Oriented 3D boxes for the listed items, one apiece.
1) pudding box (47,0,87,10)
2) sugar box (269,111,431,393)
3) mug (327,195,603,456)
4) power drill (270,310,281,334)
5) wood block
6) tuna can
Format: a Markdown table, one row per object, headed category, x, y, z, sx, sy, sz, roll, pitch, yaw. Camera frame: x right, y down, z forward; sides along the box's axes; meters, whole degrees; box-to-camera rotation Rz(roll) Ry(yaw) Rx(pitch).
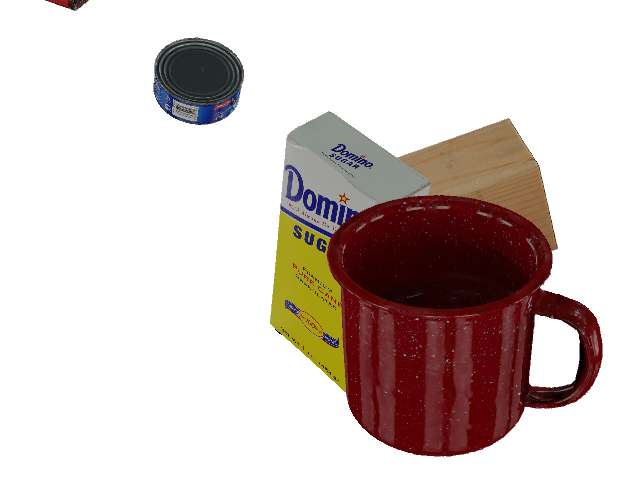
| category | x | y | z | sx | sy | sz | roll | pitch | yaw |
| --- | --- | --- | --- | --- | --- | --- | --- | --- | --- |
| pudding box | -0.198 | -0.222 | 0.802 | 0.090 | 0.039 | 0.113 | 20 | 38 | 6 |
| sugar box | 0.014 | 0.013 | 0.705 | 0.048 | 0.176 | 0.093 | -31 | 54 | -31 |
| mug | 0.062 | 0.040 | 0.458 | 0.117 | 0.081 | 0.093 | 10 | 34 | 20 |
| power drill | 0.051 | 0.049 | 1.141 | 0.188 | 0.057 | 0.184 | 4 | 30 | 14 |
| wood block | 0.082 | -0.014 | 0.906 | 0.206 | 0.091 | 0.090 | -19 | 33 | 3 |
| tuna can | -0.118 | -0.153 | 1.031 | 0.086 | 0.086 | 0.034 | 0 | -34 | -12 |
